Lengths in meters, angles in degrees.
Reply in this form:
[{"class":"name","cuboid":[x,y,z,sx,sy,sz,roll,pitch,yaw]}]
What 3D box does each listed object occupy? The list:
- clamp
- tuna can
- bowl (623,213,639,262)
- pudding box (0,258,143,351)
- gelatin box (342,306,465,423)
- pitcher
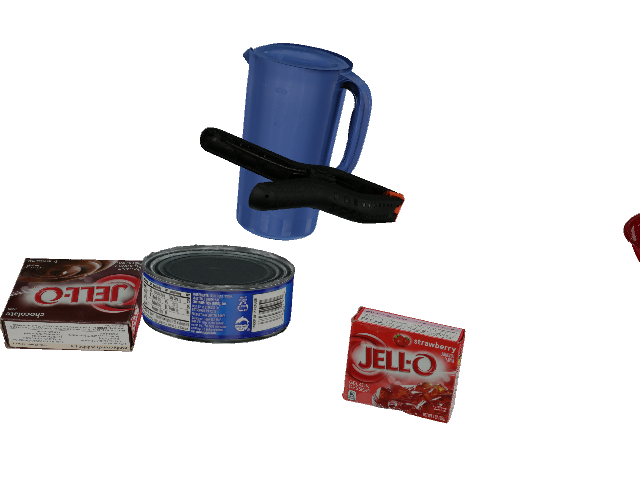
[{"class":"clamp","cuboid":[-0.006,-0.049,1.037,0.209,0.036,0.165,15,20,-23]},{"class":"tuna can","cuboid":[-0.058,0.029,0.601,0.086,0.034,0.086,4,14,-1]},{"class":"bowl","cuboid":[0.405,0.016,1.138,0.162,0.055,0.162,-3,23,1]},{"class":"pudding box","cuboid":[-0.213,0.056,0.935,0.113,0.039,0.090,-1,33,2]},{"class":"gelatin box","cuboid":[0.065,0.099,0.846,0.089,0.073,0.030,11,23,14]},{"class":"pitcher","cuboid":[-0.033,-0.125,1.379,0.144,0.243,0.149,2,23,-18]}]
